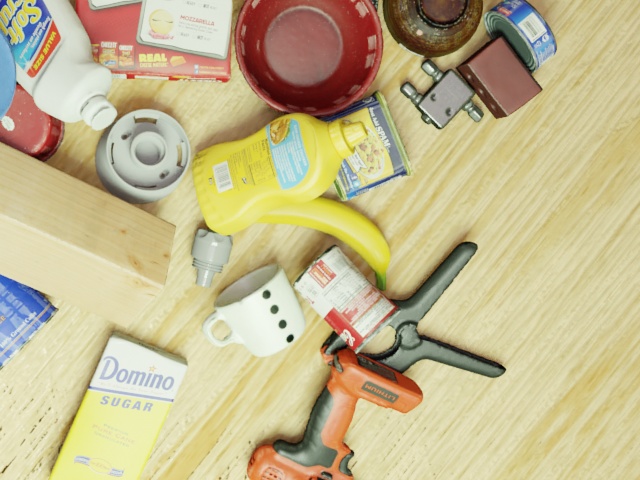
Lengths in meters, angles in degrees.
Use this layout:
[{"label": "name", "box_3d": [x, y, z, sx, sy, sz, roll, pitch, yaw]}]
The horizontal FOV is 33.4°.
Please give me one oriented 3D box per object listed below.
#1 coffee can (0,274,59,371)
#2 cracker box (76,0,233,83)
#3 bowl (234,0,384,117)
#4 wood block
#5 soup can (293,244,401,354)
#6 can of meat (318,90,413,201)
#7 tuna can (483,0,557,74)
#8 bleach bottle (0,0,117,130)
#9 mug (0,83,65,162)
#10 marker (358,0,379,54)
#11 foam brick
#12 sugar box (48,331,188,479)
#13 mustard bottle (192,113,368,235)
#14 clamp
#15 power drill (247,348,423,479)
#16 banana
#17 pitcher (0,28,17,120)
[{"label": "coffee can", "box_3d": [-0.358, 0.061, 1.110, 0.103, 0.103, 0.140, -45, 99, -3]}, {"label": "cracker box", "box_3d": [-0.173, -0.277, 1.129, 0.164, 0.072, 0.214, 1, 93, -9]}, {"label": "bowl", "box_3d": [-0.015, -0.213, 1.162, 0.162, 0.055, 0.162, -1, 94, -8]}, {"label": "wood block", "box_3d": [-0.262, -0.004, 1.087, 0.205, 0.090, 0.091, 26, 133, -22]}, {"label": "soup can", "box_3d": [0.029, 0.063, 1.154, 0.068, 0.068, 0.102, -44, 83, -3]}, {"label": "can of meat", "box_3d": [0.044, -0.102, 1.179, 0.084, 0.057, 0.102, -23, 96, -4]}, {"label": "tuna can", "box_3d": [0.222, -0.228, 1.180, 0.033, 0.086, 0.086, -39, 98, -5]}, {"label": "bleach bottle", "box_3d": [-0.277, -0.209, 1.065, 0.102, 0.068, 0.251, -42, 69, 1]}, {"label": "mug", "box_3d": [-0.311, -0.132, 1.113, 0.093, 0.081, 0.117, 28, 90, -9]}, {"label": "marker", "box_3d": [0.056, -0.260, 1.188, 0.020, 0.020, 0.121, 5, 94, -8]}, {"label": "foam brick", "box_3d": [0.200, -0.181, 1.197, 0.051, 0.053, 0.078, -40, 97, -4]}, {"label": "sugar box", "box_3d": [-0.220, 0.198, 1.168, 0.093, 0.048, 0.176, 23, 92, -9]}, {"label": "mustard bottle", "box_3d": [-0.039, -0.081, 1.127, 0.192, 0.058, 0.096, -22, 65, 17]}, {"label": "clamp", "box_3d": [0.102, 0.093, 1.207, 0.210, 0.036, 0.164, -9, 101, -5]}, {"label": "power drill", "box_3d": [0.037, 0.229, 1.186, 0.184, 0.057, 0.188, 28, 100, -14]}, {"label": "banana", "box_3d": [0.004, -0.013, 1.188, 0.197, 0.037, 0.069, 27, 90, -9]}, {"label": "pitcher", "box_3d": [-0.413, -0.155, 1.024, 0.243, 0.149, 0.145, 5, 101, 23]}]
